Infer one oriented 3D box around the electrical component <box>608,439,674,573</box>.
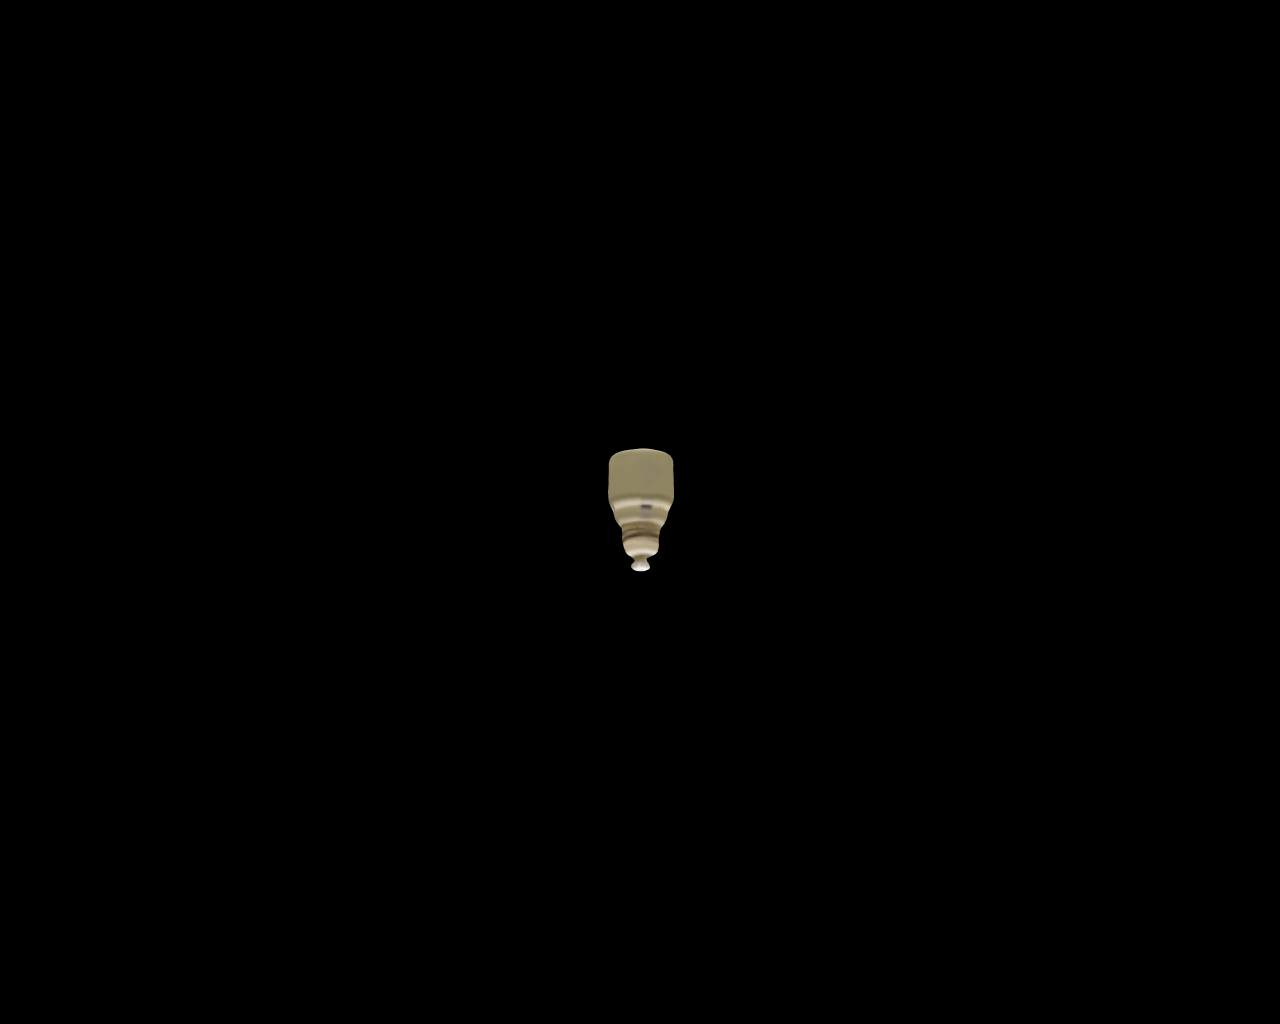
[{"bbox_3d":[0.001,-0.003,0.650,0.040,0.078,0.040,0,-14,0],"label":"electrical component"}]
